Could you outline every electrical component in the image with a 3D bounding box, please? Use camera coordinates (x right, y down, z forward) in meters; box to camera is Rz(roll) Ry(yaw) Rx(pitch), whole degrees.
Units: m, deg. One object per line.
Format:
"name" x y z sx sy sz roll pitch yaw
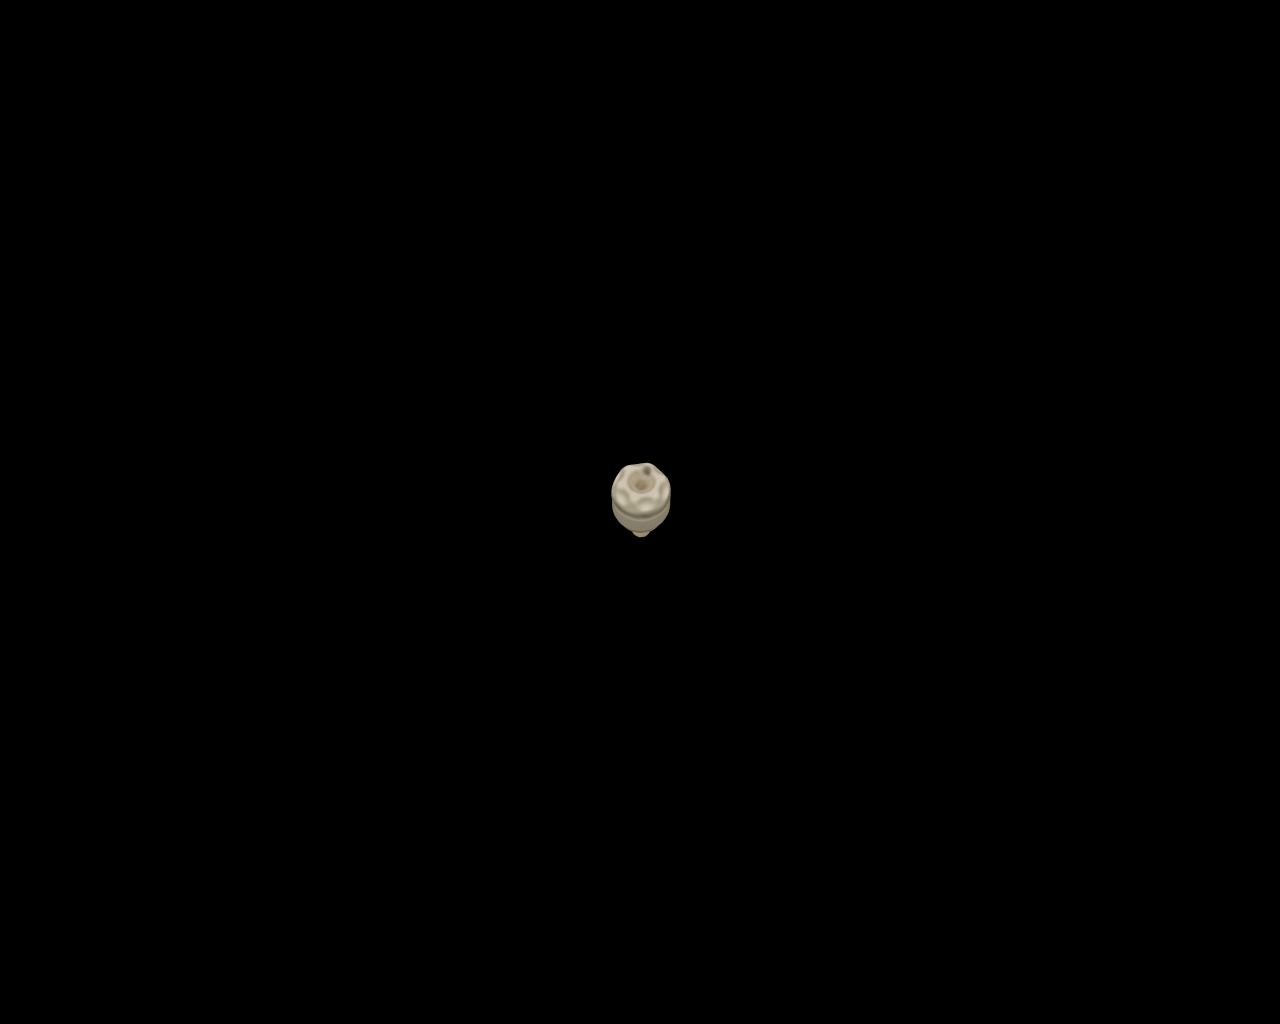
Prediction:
"electrical component" 0.001 -0.003 0.650 0.035 0.035 0.061 0 -31 0
